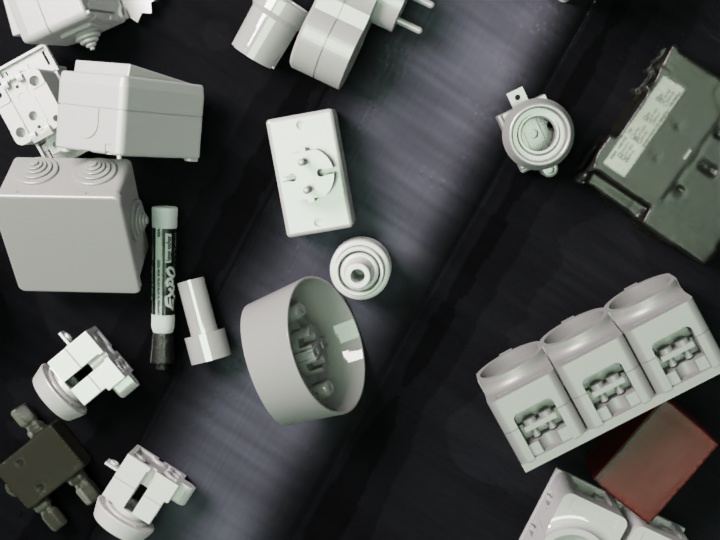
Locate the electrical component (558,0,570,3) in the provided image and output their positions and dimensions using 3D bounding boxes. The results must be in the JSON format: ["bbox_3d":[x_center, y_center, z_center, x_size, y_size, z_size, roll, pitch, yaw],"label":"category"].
[{"bbox_3d":[0.105,-0.223,0.697,0.109,0.108,0.056,26,101,-1],"label":"electrical component"}]

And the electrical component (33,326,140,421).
[{"bbox_3d":[-0.205,0.077,0.788,0.055,0.048,0.066,-40,94,0],"label":"electrical component"}]

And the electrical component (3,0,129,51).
[{"bbox_3d":[-0.209,-0.193,0.738,0.061,0.062,0.096,-19,95,16],"label":"electrical component"}]

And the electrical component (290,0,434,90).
[{"bbox_3d":[0.013,-0.187,0.735,0.074,0.052,0.138,25,98,0],"label":"electrical component"}]

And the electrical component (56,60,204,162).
[{"bbox_3d":[-0.152,-0.108,0.738,0.062,0.096,0.061,10,99,31],"label":"electrical component"}]

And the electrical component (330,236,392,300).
[{"bbox_3d":[0.000,0.000,0.756,0.043,0.062,0.043,0,98,3],"label":"electrical component"}]

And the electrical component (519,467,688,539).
[{"bbox_3d":[0.153,0.256,0.784,0.105,0.060,0.186,25,98,0],"label":"electrical component"}]

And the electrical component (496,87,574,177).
[{"bbox_3d":[0.121,-0.094,0.740,0.048,0.055,0.066,-25,96,6],"label":"electrical component"}]

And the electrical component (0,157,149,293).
[{"bbox_3d":[-0.199,-0.032,0.752,0.100,0.048,0.099,1,133,3],"label":"electrical component"}]

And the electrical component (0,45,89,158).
[{"bbox_3d":[-0.222,-0.114,0.753,0.042,0.064,0.081,-28,95,5],"label":"electrical component"}]

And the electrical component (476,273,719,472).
[{"bbox_3d":[0.162,0.066,0.743,0.150,0.089,0.061,-29,95,7],"label":"electrical component"}]

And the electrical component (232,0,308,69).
[{"bbox_3d":[-0.063,-0.168,0.749,0.040,0.040,0.046,32,103,-2],"label":"electrical component"}]

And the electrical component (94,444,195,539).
[{"bbox_3d":[-0.165,0.167,0.798,0.066,0.048,0.055,33,91,-2],"label":"electrical component"}]

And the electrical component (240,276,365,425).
[{"bbox_3d":[-0.040,0.058,0.752,0.064,0.099,0.099,-19,96,12],"label":"electrical component"}]

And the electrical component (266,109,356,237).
[{"bbox_3d":[-0.035,-0.066,0.742,0.047,0.075,0.083,-10,97,4],"label":"electrical component"}]
